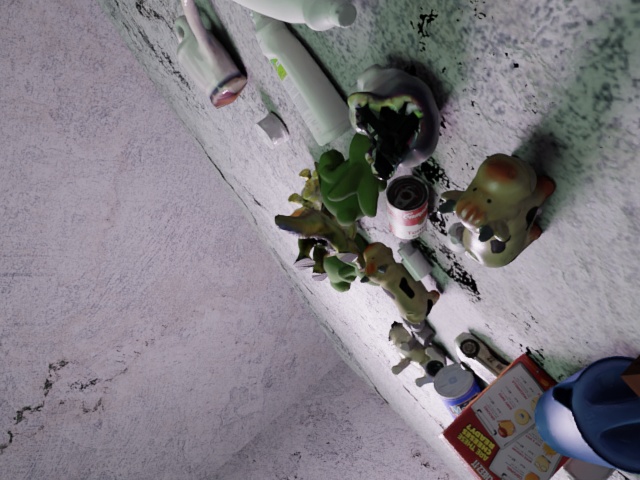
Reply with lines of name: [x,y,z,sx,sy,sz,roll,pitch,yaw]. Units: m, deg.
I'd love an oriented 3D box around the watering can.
watering can: [-0.262,-0.429,1.193,0.223,0.105,0.347,52,169,-7]

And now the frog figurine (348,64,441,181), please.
frog figurine: [0.097,-0.169,0.689,0.136,0.121,0.163,46,-155,-14]

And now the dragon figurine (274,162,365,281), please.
dragon figurine: [0.003,-0.056,1.103,0.404,0.121,0.248,45,-148,-57]
